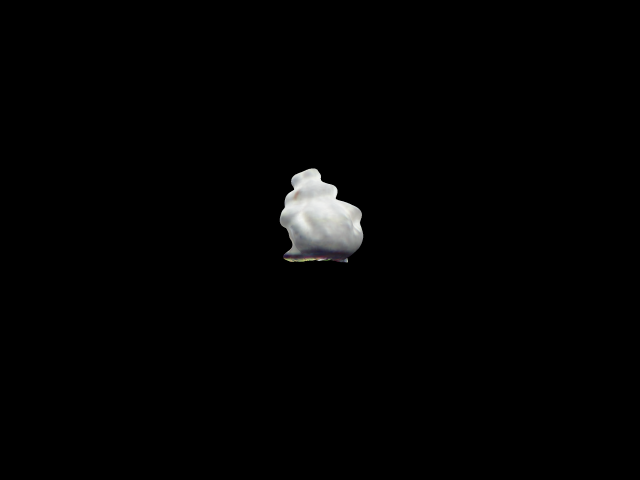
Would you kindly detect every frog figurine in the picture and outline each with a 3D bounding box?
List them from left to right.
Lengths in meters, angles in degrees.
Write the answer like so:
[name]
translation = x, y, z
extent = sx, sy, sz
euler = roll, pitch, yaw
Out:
[frog figurine]
translation = 0.003, -0.043, 0.850
extent = 0.137, 0.160, 0.122
euler = 0, -6, -4
